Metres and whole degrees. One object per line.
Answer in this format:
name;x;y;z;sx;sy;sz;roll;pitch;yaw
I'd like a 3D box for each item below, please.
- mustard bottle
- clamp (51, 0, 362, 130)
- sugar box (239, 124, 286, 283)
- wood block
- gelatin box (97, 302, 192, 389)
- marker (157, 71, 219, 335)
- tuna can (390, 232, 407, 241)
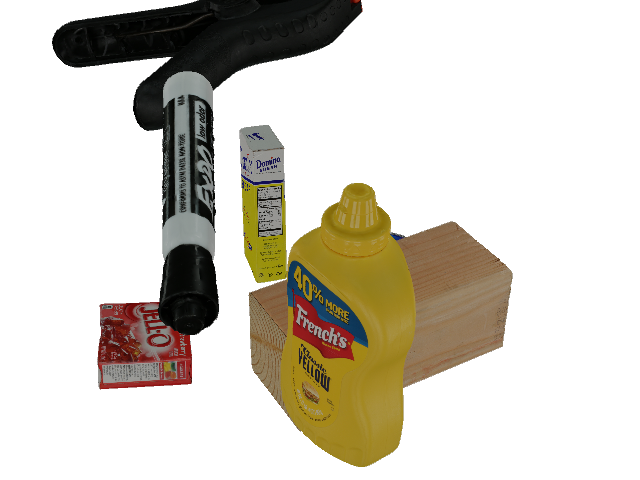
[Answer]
mustard bottle;0.017;0.047;0.667;0.058;0.192;0.096;-22;44;-30
clamp;-0.046;-0.106;0.562;0.171;0.039;0.120;-21;42;-15
sugar box;-0.072;-0.046;1.327;0.048;0.176;0.093;-9;25;-12
wood block;0.051;0.068;0.911;0.205;0.090;0.091;-18;40;-23
gelatin box;-0.143;0.082;0.867;0.073;0.030;0.089;-2;29;-9
marker;-0.045;-0.016;0.365;0.020;0.020;0.121;0;44;-7
tuna can;0.088;0.034;1.225;0.086;0.086;0.033;0;37;47
